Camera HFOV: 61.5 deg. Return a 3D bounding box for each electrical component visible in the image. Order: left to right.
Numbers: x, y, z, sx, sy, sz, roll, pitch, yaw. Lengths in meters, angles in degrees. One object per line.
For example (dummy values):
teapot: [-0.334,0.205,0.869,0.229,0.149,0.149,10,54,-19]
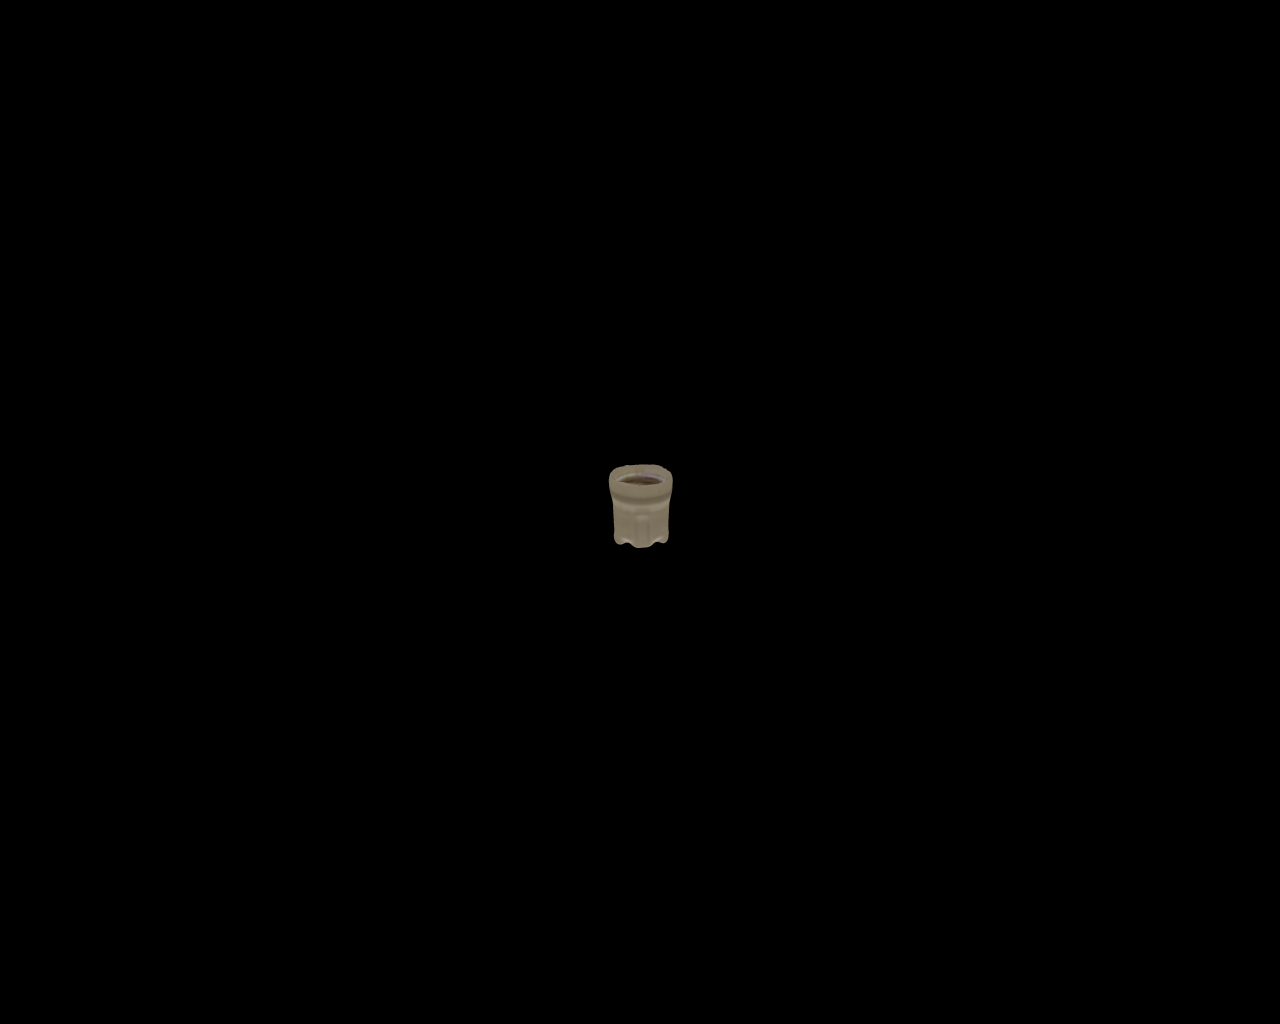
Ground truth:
electrical component: [0.001,-0.003,0.650,0.040,0.046,0.040,0,24,0]
